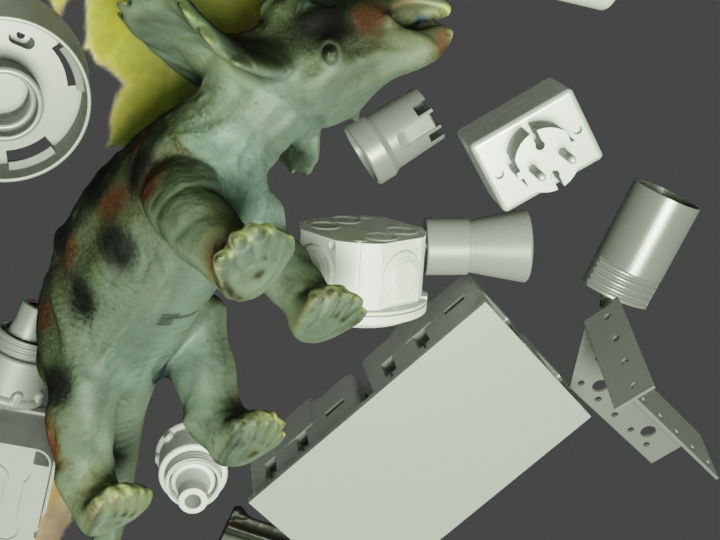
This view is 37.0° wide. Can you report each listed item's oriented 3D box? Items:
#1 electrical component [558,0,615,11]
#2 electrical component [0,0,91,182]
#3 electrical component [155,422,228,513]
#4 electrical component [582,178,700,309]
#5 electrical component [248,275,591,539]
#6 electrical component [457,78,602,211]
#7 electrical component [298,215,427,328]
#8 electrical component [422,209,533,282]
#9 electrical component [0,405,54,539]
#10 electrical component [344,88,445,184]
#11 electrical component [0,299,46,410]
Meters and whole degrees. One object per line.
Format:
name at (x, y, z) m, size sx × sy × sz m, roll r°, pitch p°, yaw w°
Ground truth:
electrical component at (0.111, -0.170, 0.595) m, size 0.078 × 0.040 × 0.040 m, roll 10°, pitch 109°, yaw -12°
electrical component at (-0.195, -0.099, 0.578) m, size 0.099 × 0.064 × 0.099 m, roll -10°, pitch 119°, yaw -18°
electrical component at (-0.103, 0.126, 0.664) m, size 0.048 × 0.062 × 0.048 m, roll -3°, pitch 111°, yaw -7°
electrical component at (0.170, -0.011, 0.662) m, size 0.043 × 0.043 × 0.081 m, roll 20°, pitch 107°, yaw -15°
electrical component at (0.033, 0.104, 0.676) m, size 0.186 × 0.060 × 0.105 m, roll -41°, pitch 111°, yaw 8°
electrical component at (0.101, -0.067, 0.613) m, size 0.066 × 0.076 × 0.047 m, roll -30°, pitch 112°, yaw 4°
electrical component at (0.000, 0.000, 0.623) m, size 0.080 × 0.080 × 0.051 m, roll 1°, pitch 105°, yaw -9°
electrical component at (0.068, -0.014, 0.648) m, size 0.065 × 0.044 × 0.044 m, roll 0°, pitch 111°, yaw -3°
electrical component at (-0.242, 0.117, 0.644) m, size 0.113 × 0.057 × 0.078 m, roll 13°, pitch 108°, yaw -12°
electrical component at (0.020, -0.078, 0.618) m, size 0.046 × 0.040 × 0.040 m, roll -32°, pitch 112°, yaw -2°
electrical component at (-0.201, 0.048, 0.631) m, size 0.048 × 0.048 × 0.062 m, roll 22°, pitch 99°, yaw -15°
